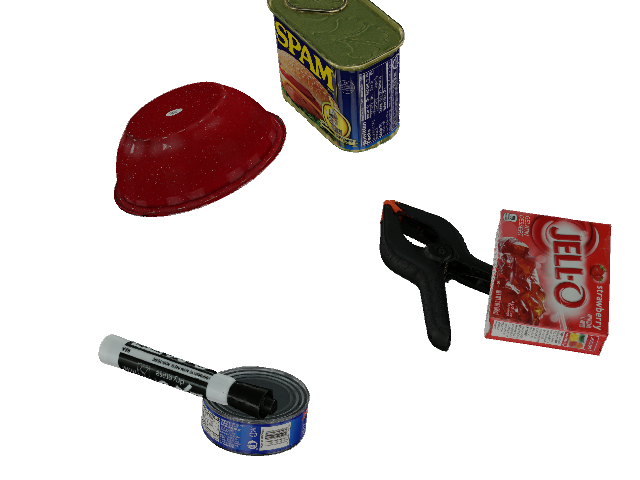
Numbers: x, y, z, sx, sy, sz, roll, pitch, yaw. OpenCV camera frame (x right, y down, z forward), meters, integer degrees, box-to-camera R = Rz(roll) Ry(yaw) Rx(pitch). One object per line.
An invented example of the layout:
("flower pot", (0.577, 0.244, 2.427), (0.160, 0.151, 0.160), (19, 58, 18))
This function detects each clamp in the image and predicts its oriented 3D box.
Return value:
("clamp", (0.116, 0.022, 0.948), (0.120, 0.039, 0.171), (-7, 46, -26))

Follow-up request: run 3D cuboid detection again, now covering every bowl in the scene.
("bowl", (-0.113, -0.089, 0.912), (0.162, 0.055, 0.162), (-17, 32, 11))

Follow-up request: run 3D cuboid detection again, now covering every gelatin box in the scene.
("gelatin box", (0.147, 0.025, 0.684), (0.073, 0.089, 0.030), (9, -35, 7))

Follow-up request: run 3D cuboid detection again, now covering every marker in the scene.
("marker", (-0.080, 0.083, 0.647), (0.121, 0.020, 0.020), (16, 6, 23))

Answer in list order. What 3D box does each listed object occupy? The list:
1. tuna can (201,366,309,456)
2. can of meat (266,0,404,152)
("tuna can", (-0.052, 0.136, 0.853), (0.086, 0.034, 0.086), (4, 22, -2))
("can of meat", (0.011, -0.120, 0.730), (0.057, 0.084, 0.102), (-30, 54, -19))
